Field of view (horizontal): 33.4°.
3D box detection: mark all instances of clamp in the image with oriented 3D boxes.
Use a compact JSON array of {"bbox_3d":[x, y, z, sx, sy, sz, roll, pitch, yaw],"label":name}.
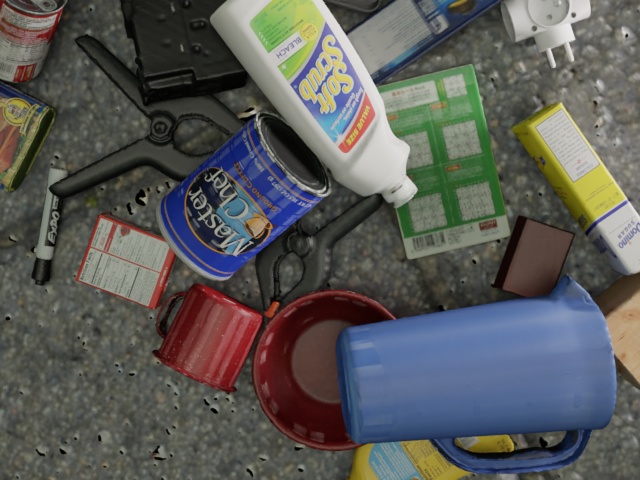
[{"bbox_3d":[-0.163,-0.120,1.072,0.210,0.036,0.164,2,88,-2],"label":"clamp"},{"bbox_3d":[-0.007,0.001,1.072,0.120,0.039,0.171,16,97,20],"label":"clamp"}]

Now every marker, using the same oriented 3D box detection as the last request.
[{"bbox_3d":[-0.277,-0.013,1.091,0.020,0.020,0.121,11,94,0],"label":"marker"}]

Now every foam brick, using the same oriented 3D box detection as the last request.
[{"bbox_3d":[0.213,0.020,1.064,0.051,0.053,0.078,19,95,0],"label":"foam brick"}]

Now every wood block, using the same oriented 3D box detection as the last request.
[{"bbox_3d":[0.364,0.048,1.043,0.206,0.091,0.090,-40,92,3],"label":"wood block"}]

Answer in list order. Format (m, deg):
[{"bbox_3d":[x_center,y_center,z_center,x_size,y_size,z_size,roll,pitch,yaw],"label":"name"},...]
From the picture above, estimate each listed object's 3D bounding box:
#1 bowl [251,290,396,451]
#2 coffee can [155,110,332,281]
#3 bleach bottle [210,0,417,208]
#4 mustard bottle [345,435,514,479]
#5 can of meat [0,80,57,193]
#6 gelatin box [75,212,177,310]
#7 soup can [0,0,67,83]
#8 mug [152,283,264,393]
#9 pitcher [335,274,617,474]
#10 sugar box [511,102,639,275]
[{"bbox_3d":[0.013,0.127,1.075,0.162,0.055,0.162,0,94,1],"label":"bowl"},{"bbox_3d":[-0.073,-0.041,1.022,0.140,0.102,0.103,-39,92,22],"label":"coffee can"},{"bbox_3d":[0.011,-0.140,1.009,0.102,0.068,0.251,-42,100,-13],"label":"bleach bottle"},{"bbox_3d":[0.092,0.222,1.079,0.191,0.058,0.096,-34,91,3],"label":"mustard bottle"},{"bbox_3d":[-0.324,-0.108,1.068,0.084,0.057,0.102,28,94,-3],"label":"can of meat"},{"bbox_3d":[-0.194,0.021,1.087,0.089,0.030,0.073,21,96,0],"label":"gelatin box"},{"bbox_3d":[-0.289,-0.208,1.027,0.068,0.068,0.102,36,137,-1],"label":"soup can"},{"bbox_3d":[-0.116,0.091,1.068,0.117,0.093,0.081,25,89,36],"label":"mug"},{"bbox_3d":[0.141,0.133,0.994,0.242,0.145,0.149,-6,61,-4],"label":"pitcher"},{"bbox_3d":[0.258,-0.049,1.038,0.048,0.093,0.176,-33,92,4],"label":"sugar box"}]
